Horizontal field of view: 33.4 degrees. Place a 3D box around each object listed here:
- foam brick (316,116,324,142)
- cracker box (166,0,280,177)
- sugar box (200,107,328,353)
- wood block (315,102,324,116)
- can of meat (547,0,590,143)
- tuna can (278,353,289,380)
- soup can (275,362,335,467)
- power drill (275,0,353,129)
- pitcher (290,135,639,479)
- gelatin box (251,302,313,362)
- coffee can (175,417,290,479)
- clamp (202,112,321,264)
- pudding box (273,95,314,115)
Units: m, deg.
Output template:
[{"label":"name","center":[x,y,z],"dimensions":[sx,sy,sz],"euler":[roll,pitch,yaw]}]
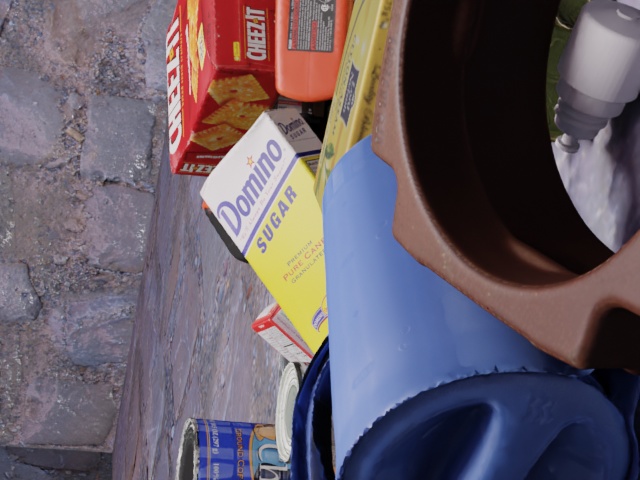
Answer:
[{"label":"foam brick","center":[0.003,-0.077,0.990],"dimensions":[0.078,0.051,0.053],"euler":[144,132,-71]},{"label":"cracker box","center":[-0.087,-0.170,0.943],"dimensions":[0.214,0.072,0.164],"euler":[131,138,-63]},{"label":"sugar box","center":[-0.005,0.001,0.761],"dimensions":[0.176,0.048,0.093],"euler":[52,123,12]},{"label":"wood block","center":[-0.002,-0.227,1.002],"dimensions":[0.091,0.090,0.206],"euler":[-102,23,-50]},{"label":"can of meat","center":[0.109,-0.105,0.573],"dimensions":[0.084,0.057,0.102],"euler":[-147,64,-77]},{"label":"tuna can","center":[-0.015,0.101,1.018],"dimensions":[0.086,0.033,0.086],"euler":[-174,90,-76]},{"label":"soup can","center":[0.027,0.117,0.703],"dimensions":[0.068,0.102,0.068],"euler":[-174,90,-77]},{"label":"power drill","center":[0.011,-0.150,0.854],"dimensions":[0.187,0.057,0.184],"euler":[-39,-50,-76]},{"label":"pitcher","center":[0.055,0.047,0.558],"dimensions":[0.243,0.149,0.145],"euler":[-98,7,-55]},{"label":"gelatin box","center":[-0.011,0.089,0.906],"dimensions":[0.030,0.089,0.073],"euler":[-50,5,-16]},{"label":"coffee can","center":[-0.041,0.199,0.857],"dimensions":[0.103,0.140,0.103],"euler":[-174,90,-76]},{"label":"clamp","center":[-0.046,-0.033,0.877],"dimensions":[0.210,0.036,0.164],"euler":[27,120,59]},{"label":"pudding box","center":[-0.036,-0.093,0.954],"dimensions":[0.114,0.039,0.090],"euler":[157,115,-70]}]
